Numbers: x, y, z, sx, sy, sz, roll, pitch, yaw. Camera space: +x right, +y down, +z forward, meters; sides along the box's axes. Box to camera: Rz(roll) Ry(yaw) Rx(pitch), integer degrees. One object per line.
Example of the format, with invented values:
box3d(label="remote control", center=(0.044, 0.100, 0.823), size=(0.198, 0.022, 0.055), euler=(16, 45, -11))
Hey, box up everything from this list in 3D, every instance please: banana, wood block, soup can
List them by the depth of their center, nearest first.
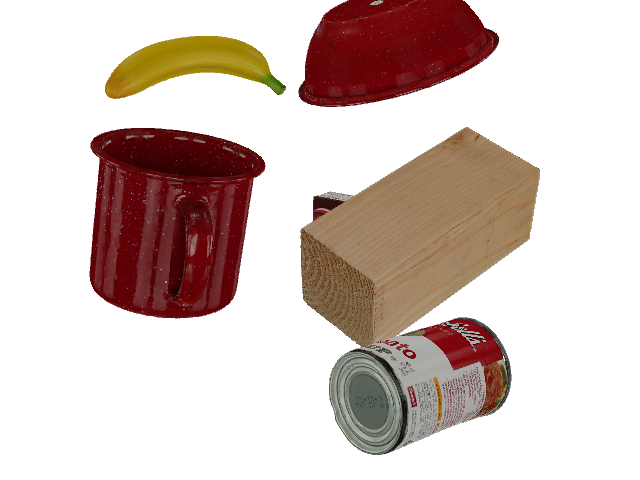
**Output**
box3d(label="soup can", center=(0.064, 0.092, 0.683), size=(0.102, 0.068, 0.069), euler=(-11, 7, -41))
box3d(label="wood block", center=(0.088, -0.004, 0.941), size=(0.205, 0.090, 0.091), euler=(-32, 51, -29))
box3d(label="banana", center=(-0.130, -0.177, 1.080), size=(0.197, 0.070, 0.037), euler=(-7, -39, -30))

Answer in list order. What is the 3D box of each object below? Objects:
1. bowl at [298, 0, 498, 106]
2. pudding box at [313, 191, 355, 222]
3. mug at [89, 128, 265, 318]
box3d(label="bowl", center=(0.053, -0.159, 0.826), size=(0.162, 0.055, 0.162), euler=(-16, 23, 6))
box3d(label="pudding box", center=(0.044, -0.001, 1.171), size=(0.114, 0.090, 0.039), euler=(11, 20, 32))
box3d(label="mug", center=(-0.077, -0.005, 0.569), size=(0.093, 0.081, 0.117), euler=(1, 21, -23))
